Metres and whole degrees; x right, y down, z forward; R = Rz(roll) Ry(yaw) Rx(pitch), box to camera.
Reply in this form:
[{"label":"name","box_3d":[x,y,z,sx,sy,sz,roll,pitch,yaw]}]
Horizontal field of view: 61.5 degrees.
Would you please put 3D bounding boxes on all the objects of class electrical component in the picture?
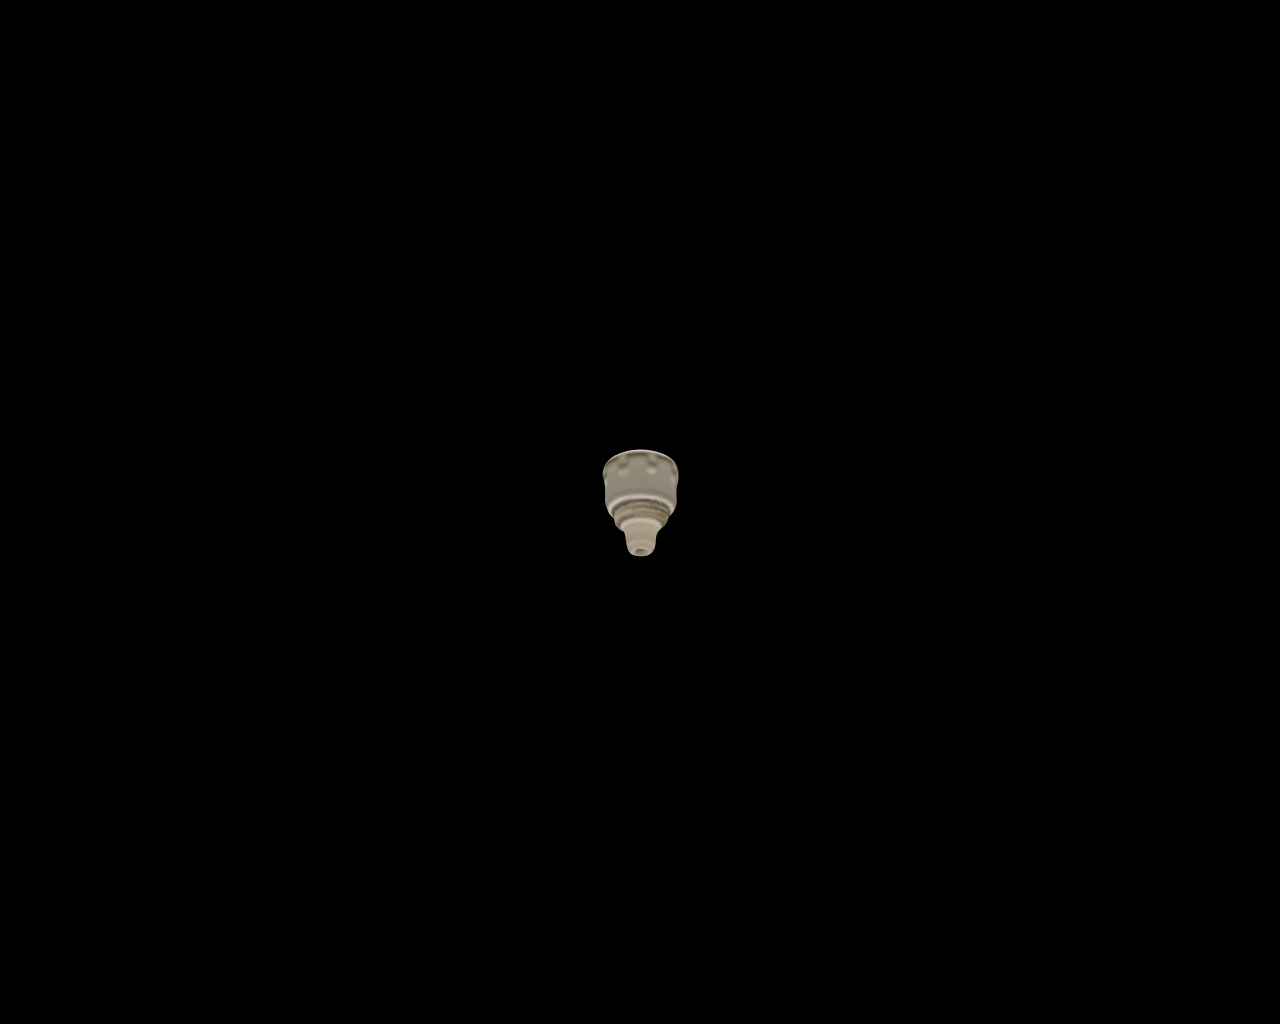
[{"label":"electrical component","box_3d":[0.001,-0.003,0.650,0.048,0.062,0.048,0,-26,0]}]
